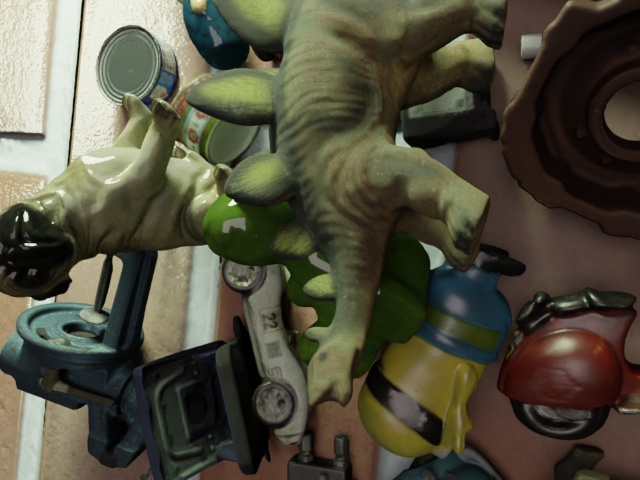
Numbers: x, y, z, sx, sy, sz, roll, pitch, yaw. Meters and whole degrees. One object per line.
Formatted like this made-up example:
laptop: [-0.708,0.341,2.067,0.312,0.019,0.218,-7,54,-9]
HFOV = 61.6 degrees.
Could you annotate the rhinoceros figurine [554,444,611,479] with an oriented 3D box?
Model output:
rhinoceros figurine: [0.250,0.217,0.367,0.191,0.073,0.112,13,93,22]

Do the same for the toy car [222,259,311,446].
toy car: [-0.043,0.082,0.486,0.056,0.073,0.201,-15,83,0]

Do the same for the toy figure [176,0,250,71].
toy figure: [-0.117,-0.240,0.533,0.058,0.064,0.154,-20,75,-20]

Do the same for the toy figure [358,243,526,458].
toy figure: [0.094,0.086,0.430,0.089,0.082,0.180,21,98,17]

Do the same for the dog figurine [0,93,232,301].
dog figurine: [-0.169,-0.008,0.466,0.190,0.172,0.121,-51,28,-12]

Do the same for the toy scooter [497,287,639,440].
toy scooter: [0.216,0.067,0.376,0.184,0.075,0.135,-7,99,20]

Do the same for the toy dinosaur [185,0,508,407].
toy dinosaur: [0.023,-0.127,0.371,0.199,0.105,0.471,6,65,10]

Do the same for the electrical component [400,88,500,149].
electrical component: [0.088,-0.115,0.454,0.119,0.047,0.074,-7,85,22]

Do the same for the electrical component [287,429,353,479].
electrical component: [0.002,0.224,0.495,0.063,0.021,0.094,1,89,21]

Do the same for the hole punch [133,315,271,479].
hole punch: [-0.099,0.149,0.482,0.092,0.115,0.142,-17,84,4]

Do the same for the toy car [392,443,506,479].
toy car: [0.078,0.241,0.421,0.161,0.103,0.109,-37,75,15]

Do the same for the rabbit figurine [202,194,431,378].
rabbit figurine: [-0.001,-0.001,0.424,0.170,0.159,0.121,30,144,-7]

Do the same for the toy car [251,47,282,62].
toy car: [-0.027,-0.264,0.503,0.089,0.053,0.202,-4,88,25]

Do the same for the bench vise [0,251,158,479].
bench vise: [-0.203,0.094,0.532,0.224,0.129,0.240,20,100,19]

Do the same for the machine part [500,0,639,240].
machine part: [0.217,-0.088,0.362,0.180,0.056,0.179,14,123,22]
